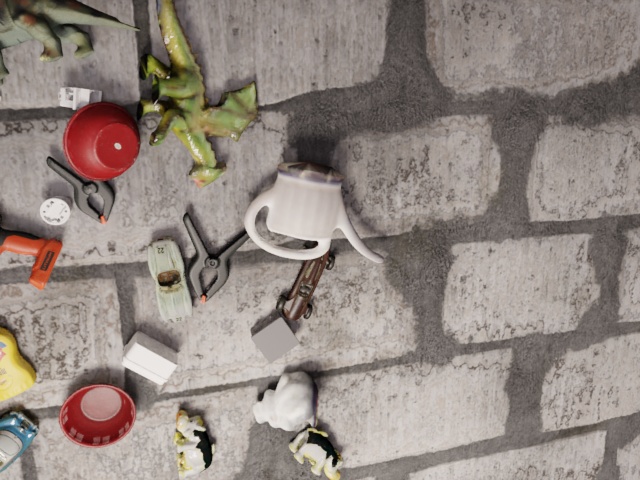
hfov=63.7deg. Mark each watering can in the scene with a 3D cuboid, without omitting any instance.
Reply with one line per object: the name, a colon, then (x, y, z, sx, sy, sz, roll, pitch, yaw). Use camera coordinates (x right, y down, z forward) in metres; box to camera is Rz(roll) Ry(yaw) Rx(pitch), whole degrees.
watering can: (0.004, -0.060, 1.185, 0.347, 0.105, 0.222, 9, 100, -17)

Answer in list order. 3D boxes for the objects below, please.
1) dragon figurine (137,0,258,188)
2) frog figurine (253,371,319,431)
dragon figurine: (-0.244, -0.307, 1.080, 0.243, 0.123, 0.406, 2, 105, -34)
frog figurine: (-0.084, 0.396, 1.267, 0.159, 0.121, 0.139, 1, 71, -7)
